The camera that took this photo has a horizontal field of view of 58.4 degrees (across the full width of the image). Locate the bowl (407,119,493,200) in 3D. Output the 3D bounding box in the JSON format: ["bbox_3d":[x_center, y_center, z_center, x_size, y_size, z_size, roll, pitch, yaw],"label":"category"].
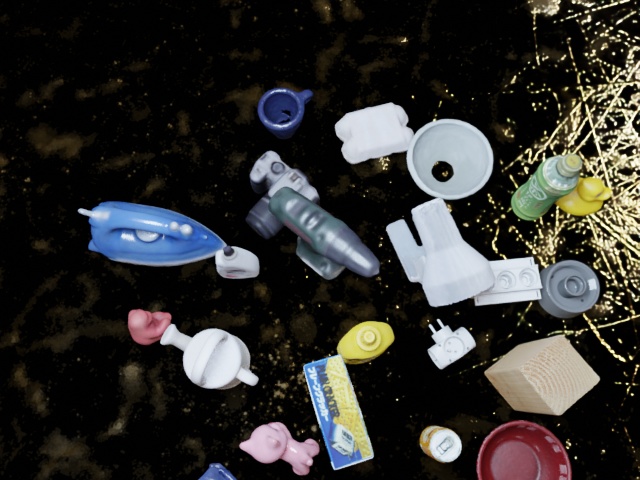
[{"bbox_3d":[0.251,-0.150,1.134,0.167,0.075,0.167,0,75,0],"label":"bowl"}]

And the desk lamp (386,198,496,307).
[{"bbox_3d":[0.206,0.022,1.017,0.118,0.213,0.203,-23,76,-5],"label":"desk lamp"}]

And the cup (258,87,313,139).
[{"bbox_3d":[-0.064,-0.252,1.153,0.118,0.095,0.091,-34,77,-8],"label":"cup"}]

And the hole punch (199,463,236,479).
[{"bbox_3d":[-0.177,0.448,0.970,0.108,0.091,0.101,41,79,10],"label":"hole punch"}]

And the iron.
[{"bbox_3d":[-0.311,-0.020,1.069,0.258,0.141,0.119,6,75,2],"label":"iron"}]

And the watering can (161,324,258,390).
[{"bbox_3d":[-0.189,0.203,0.982,0.173,0.194,0.101,5,75,2],"label":"watering can"}]

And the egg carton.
[{"bbox_3d":[0.110,-0.214,1.155,0.150,0.069,0.107,-15,76,-4],"label":"egg carton"}]

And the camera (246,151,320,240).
[{"bbox_3d":[-0.090,-0.081,1.105,0.143,0.101,0.137,41,79,10],"label":"camera"}]

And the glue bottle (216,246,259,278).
[{"bbox_3d":[-0.156,0.036,1.037,0.078,0.173,0.037,-6,75,-1],"label":"glue bottle"}]

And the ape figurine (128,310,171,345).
[{"bbox_3d":[-0.320,0.153,1.049,0.077,0.092,0.076,36,78,9],"label":"ape figurine"}]

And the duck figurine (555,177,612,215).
[{"bbox_3d":[0.510,-0.095,1.112,0.104,0.086,0.077,16,76,5],"label":"duck figurine"}]

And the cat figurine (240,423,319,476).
[{"bbox_3d":[-0.067,0.357,0.980,0.127,0.118,0.067,23,77,7],"label":"cat figurine"}]

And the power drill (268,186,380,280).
[{"bbox_3d":[0.009,0.004,1.026,0.229,0.208,0.076,39,79,10],"label":"power drill"}]
